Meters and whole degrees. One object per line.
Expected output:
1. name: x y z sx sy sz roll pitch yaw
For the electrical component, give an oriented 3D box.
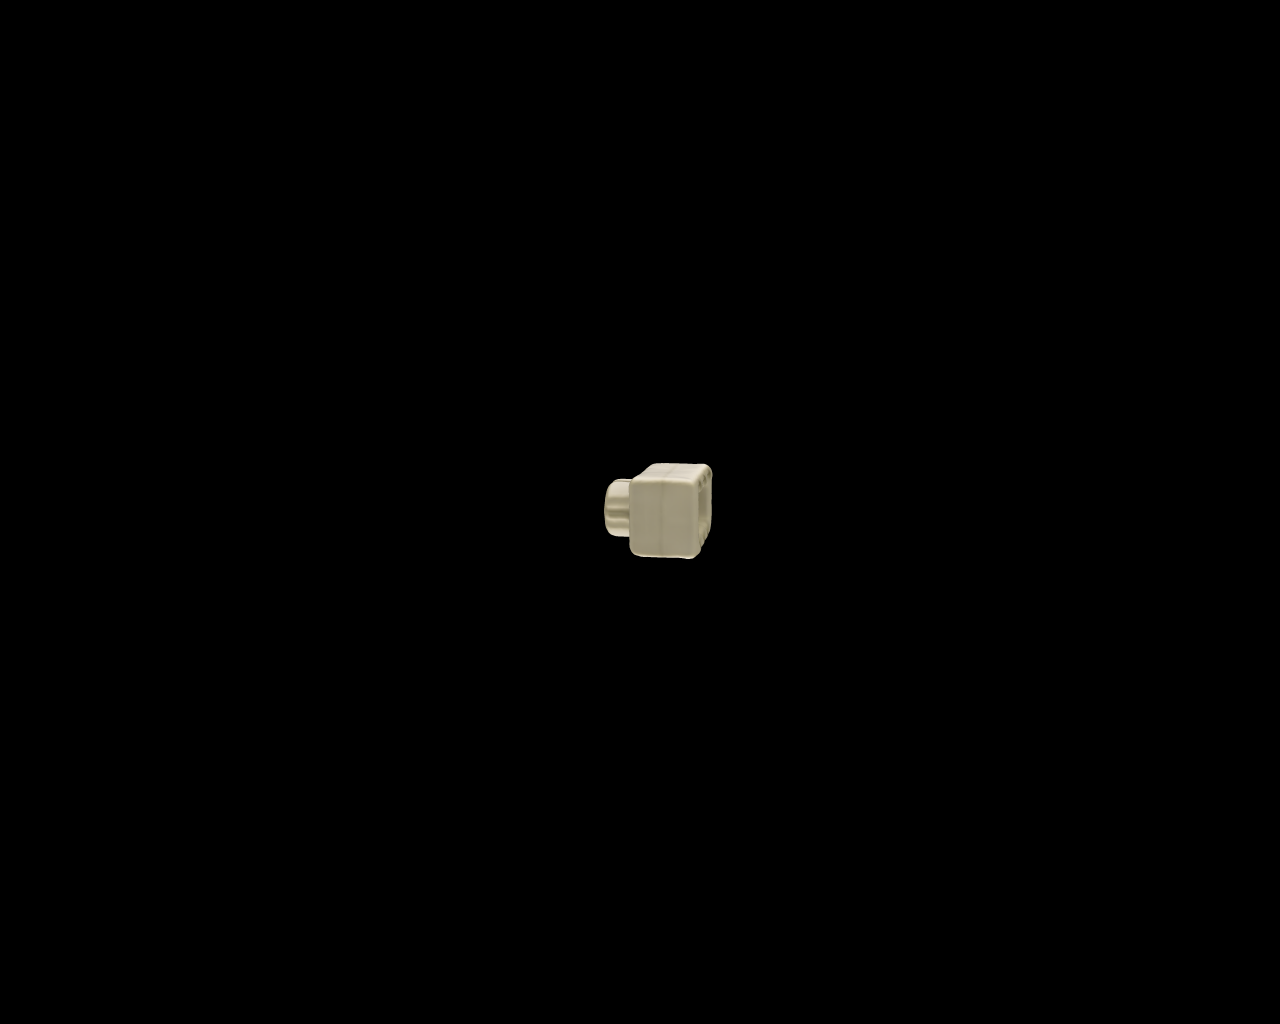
1. electrical component: 0.001 -0.003 0.650 0.077 0.047 0.066 2 12 11
